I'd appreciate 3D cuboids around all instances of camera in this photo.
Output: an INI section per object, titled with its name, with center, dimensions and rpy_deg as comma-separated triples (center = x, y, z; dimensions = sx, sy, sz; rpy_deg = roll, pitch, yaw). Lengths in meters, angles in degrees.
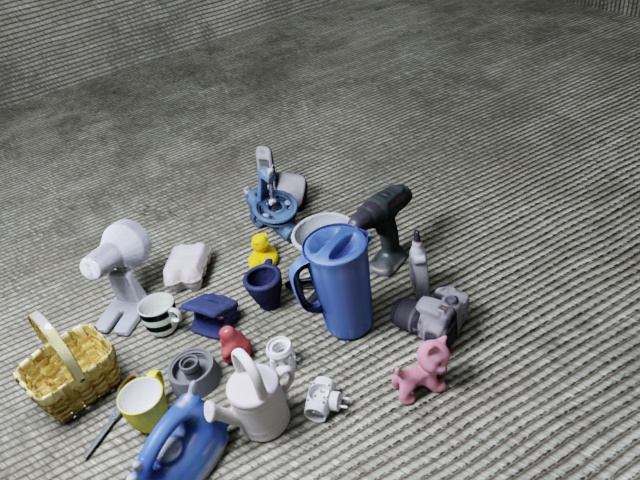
[camera]
center = 0.227, 0.152, 1.206
dimensions = 0.136, 0.101, 0.143
rpy_deg = 17, 46, 32

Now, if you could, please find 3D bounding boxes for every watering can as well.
[watering can]
center = -0.127, 0.282, 1.055
dimensions = 0.100, 0.194, 0.173
rpy_deg = 17, 46, 32

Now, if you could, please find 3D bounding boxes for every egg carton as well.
[egg carton]
center = -0.342, 0.067, 1.483
dimensions = 0.107, 0.069, 0.150
rpy_deg = -5, 38, 8

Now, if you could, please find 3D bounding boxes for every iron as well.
[iron]
center = -0.270, 0.379, 1.012
dimensions = 0.118, 0.142, 0.259
rpy_deg = 11, 43, 26

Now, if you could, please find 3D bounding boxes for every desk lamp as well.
[desk lamp]
center = -0.484, 0.085, 1.379
dimensions = 0.117, 0.214, 0.203
rpy_deg = 2, 40, 17

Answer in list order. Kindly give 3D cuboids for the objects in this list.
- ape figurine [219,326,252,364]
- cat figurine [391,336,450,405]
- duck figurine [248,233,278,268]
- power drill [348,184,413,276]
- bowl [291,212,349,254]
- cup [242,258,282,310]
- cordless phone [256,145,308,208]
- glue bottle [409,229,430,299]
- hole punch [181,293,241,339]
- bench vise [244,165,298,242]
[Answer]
[ape figurine]
center = -0.190, 0.219, 1.234
dimensions = 0.076, 0.092, 0.078
rpy_deg = 10, 43, 25
[cat figurine]
center = 0.197, 0.238, 1.091
dimensions = 0.128, 0.118, 0.067
rpy_deg = -20, 39, -11
[duck figurine]
center = -0.152, 0.027, 1.473
dimensions = 0.077, 0.086, 0.104
rpy_deg = 0, 39, 14
[power drill]
center = 0.148, -0.022, 1.358
dimensions = 0.075, 0.209, 0.230
rpy_deg = 17, 46, 32
[bowl]
center = 0.013, 0.005, 1.467
dimensions = 0.167, 0.075, 0.167
rpy_deg = -7, 38, 6
[cup]
center = -0.126, 0.109, 1.355
dimensions = 0.091, 0.095, 0.118
rpy_deg = -2, 39, 13
[cordless phone]
center = -0.115, -0.182, 1.646
dimensions = 0.147, 0.185, 0.094
rpy_deg = 5, 41, 21
[glue bottle]
center = 0.221, 0.048, 1.281
dimensions = 0.037, 0.173, 0.078
rpy_deg = -11, 38, 1
[hole punch]
center = -0.252, 0.160, 1.325
dimensions = 0.108, 0.091, 0.101
rpy_deg = 10, 43, 25
[bench vise]
center = -0.153, -0.111, 1.538
dimensions = 0.206, 0.220, 0.122
rpy_deg = 15, 45, 30
